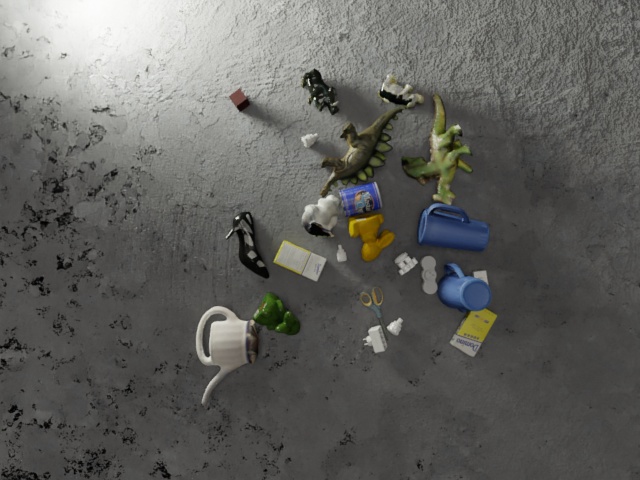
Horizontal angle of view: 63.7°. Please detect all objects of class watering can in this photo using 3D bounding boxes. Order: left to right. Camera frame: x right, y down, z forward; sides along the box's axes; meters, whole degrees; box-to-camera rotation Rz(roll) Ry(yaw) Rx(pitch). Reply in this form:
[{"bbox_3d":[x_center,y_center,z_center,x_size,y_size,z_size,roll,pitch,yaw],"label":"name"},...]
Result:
[{"bbox_3d":[-0.333,0.415,1.859,0.224,0.103,0.349,-2,84,2],"label":"watering can"}]

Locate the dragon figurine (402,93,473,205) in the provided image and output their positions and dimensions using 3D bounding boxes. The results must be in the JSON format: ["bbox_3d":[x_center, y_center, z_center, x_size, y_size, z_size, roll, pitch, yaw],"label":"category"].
[{"bbox_3d":[0.417,-0.318,1.905,0.242,0.121,0.414,-25,76,8],"label":"dragon figurine"}]

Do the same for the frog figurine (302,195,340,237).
[{"bbox_3d":[0.006,-0.095,1.897,0.136,0.121,0.163,24,59,-20],"label":"frog figurine"}]
